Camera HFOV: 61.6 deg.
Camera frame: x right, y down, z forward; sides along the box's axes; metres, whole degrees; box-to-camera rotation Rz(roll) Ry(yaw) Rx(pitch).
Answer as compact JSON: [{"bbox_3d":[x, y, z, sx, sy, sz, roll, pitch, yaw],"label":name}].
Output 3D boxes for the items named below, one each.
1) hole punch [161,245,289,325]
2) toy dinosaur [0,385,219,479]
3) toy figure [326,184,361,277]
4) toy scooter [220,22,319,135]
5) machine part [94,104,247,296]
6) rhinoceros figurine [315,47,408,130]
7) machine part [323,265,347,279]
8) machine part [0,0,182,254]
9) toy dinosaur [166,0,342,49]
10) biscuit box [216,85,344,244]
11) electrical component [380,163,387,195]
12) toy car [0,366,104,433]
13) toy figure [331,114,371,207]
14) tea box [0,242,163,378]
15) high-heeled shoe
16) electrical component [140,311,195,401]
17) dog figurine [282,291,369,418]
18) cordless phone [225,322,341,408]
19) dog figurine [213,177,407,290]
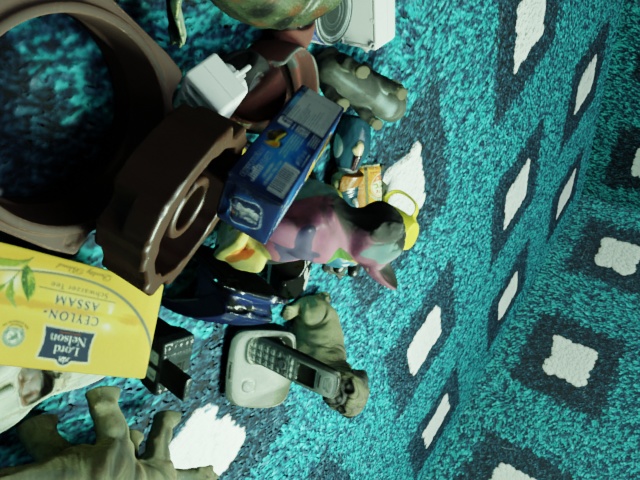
[{"bbox_3d":[-0.124,0.075,0.692,0.092,0.116,0.142,-58,149,2],"label":"hole punch"},{"bbox_3d":[-0.226,0.256,0.548,0.105,0.199,0.470,-35,149,6],"label":"toy dinosaur"},{"bbox_3d":[0.019,-0.014,0.876,0.180,0.082,0.089,54,33,-47],"label":"toy figure"},{"bbox_3d":[-0.053,-0.191,0.656,0.184,0.075,0.135,-56,148,-25],"label":"toy scooter"},{"bbox_3d":[-0.132,-0.037,0.489,0.179,0.056,0.179,-60,179,-2],"label":"machine part"},{"bbox_3d":[0.067,-0.219,0.795,0.190,0.112,0.073,9,119,-46],"label":"rhinoceros figurine"},{"bbox_3d":[0.060,0.009,0.991,0.139,0.039,0.084,-55,144,3],"label":"machine part"},{"bbox_3d":[-0.221,-0.102,0.442,0.201,0.087,0.201,-61,148,-8],"label":"machine part"},{"bbox_3d":[-0.043,-0.273,0.534,0.192,0.131,0.405,-41,165,32],"label":"toy dinosaur"},{"bbox_3d":[-0.037,-0.086,0.566,0.062,0.059,0.203,-60,-179,44],"label":"biscuit box"},{"bbox_3d":[0.101,-0.096,1.003,0.063,0.021,0.094,22,96,-60],"label":"electrical component"},{"bbox_3d":[-0.278,0.128,0.536,0.202,0.056,0.073,-25,130,-48],"label":"toy car"},{"bbox_3d":[0.047,-0.122,0.868,0.064,0.058,0.154,-51,151,-70],"label":"toy figure"},{"bbox_3d":[-0.238,0.068,0.487,0.169,0.068,0.098,22,68,-47],"label":"tea box"},{"bbox_3d":[-0.043,-0.031,0.800,0.145,0.086,0.248,-56,151,-88],"label":"high-heeled shoe"},{"bbox_3d":[-0.181,0.140,0.635,0.048,0.119,0.074,-11,117,-54],"label":"electrical component"},{"bbox_3d":[0.025,0.188,0.916,0.172,0.191,0.121,-64,149,-7],"label":"dog figurine"},{"bbox_3d":[-0.052,0.212,0.820,0.089,0.184,0.146,-24,130,-54],"label":"cordless phone"},{"bbox_3d":[-0.001,-0.002,0.674,0.191,0.219,0.108,-43,-152,43],"label":"dog figurine"}]
